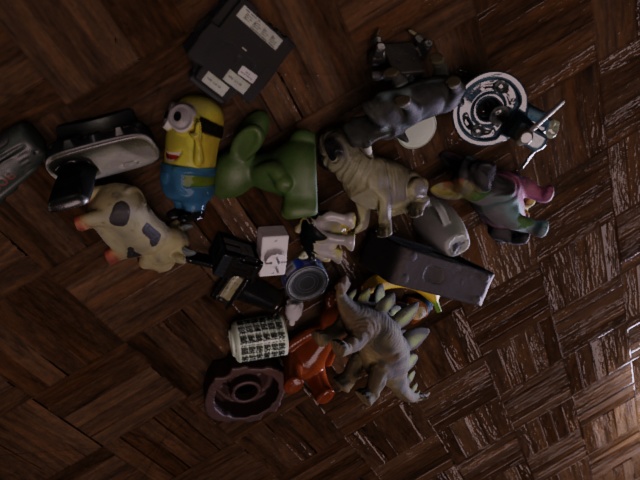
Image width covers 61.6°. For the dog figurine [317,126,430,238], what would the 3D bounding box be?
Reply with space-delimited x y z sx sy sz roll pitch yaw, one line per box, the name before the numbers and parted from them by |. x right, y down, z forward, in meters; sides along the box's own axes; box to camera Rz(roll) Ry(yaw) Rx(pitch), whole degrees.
dog figurine | 0.095 -0.122 0.899 0.172 0.121 0.190 -38 115 -35

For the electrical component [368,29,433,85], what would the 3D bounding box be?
electrical component | 0.121 -0.279 0.816 0.102 0.078 0.045 -4 151 -12

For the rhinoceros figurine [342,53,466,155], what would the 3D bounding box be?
rhinoceros figurine | 0.123 -0.198 0.802 0.190 0.073 0.112 -25 155 -2

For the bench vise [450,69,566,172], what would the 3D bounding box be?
bench vise | 0.300 -0.187 0.849 0.223 0.241 0.128 29 113 -16

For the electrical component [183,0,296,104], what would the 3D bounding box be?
electrical component | -0.119 -0.258 0.743 0.134 0.058 0.114 -46 124 12

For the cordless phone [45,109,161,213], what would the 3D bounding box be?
cordless phone | -0.286 -0.097 0.707 0.147 0.184 0.088 -16 122 -10

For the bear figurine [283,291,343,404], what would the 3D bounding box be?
bear figurine | 0.016 0.207 1.061 0.120 0.132 0.196 31 113 -32

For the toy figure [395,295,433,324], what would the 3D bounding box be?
toy figure | 0.175 0.151 1.127 0.154 0.058 0.064 -12 151 -15

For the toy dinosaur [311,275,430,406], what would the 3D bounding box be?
toy dinosaur | 0.119 0.212 1.017 0.198 0.105 0.470 -42 134 -20

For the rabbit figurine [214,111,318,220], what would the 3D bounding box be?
rabbit figurine | -0.090 -0.107 0.822 0.170 0.121 0.158 -3 120 -1

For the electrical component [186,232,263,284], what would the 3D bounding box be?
electrical component | -0.162 0.025 0.905 0.119 0.075 0.047 19 115 -27

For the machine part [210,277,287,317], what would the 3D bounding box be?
machine part | -0.127 0.099 0.990 0.139 0.039 0.084 23 103 -29

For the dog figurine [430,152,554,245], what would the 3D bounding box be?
dog figurine | 0.304 -0.081 0.992 0.219 0.191 0.108 22 77 -5

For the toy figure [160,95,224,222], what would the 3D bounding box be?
toy figure | -0.187 -0.118 0.780 0.082 0.089 0.180 10 107 17

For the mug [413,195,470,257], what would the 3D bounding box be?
mug | 0.231 -0.027 0.997 0.081 0.107 0.109 -23 129 -7

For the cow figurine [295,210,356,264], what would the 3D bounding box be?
cow figurine | -0.002 -0.001 0.916 0.098 0.068 0.167 9 161 -11

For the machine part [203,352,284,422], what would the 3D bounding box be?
machine part | -0.154 0.299 1.100 0.179 0.056 0.179 -9 125 -13

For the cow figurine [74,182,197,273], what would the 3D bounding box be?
cow figurine | -0.272 -0.015 0.820 0.127 0.085 0.194 -15 146 1

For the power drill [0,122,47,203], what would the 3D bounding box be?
power drill | -0.495 -0.111 0.685 0.232 0.086 0.207 -31 124 -1

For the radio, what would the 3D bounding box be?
radio | 0.201 0.053 1.007 0.229 0.131 0.073 14 99 -24
